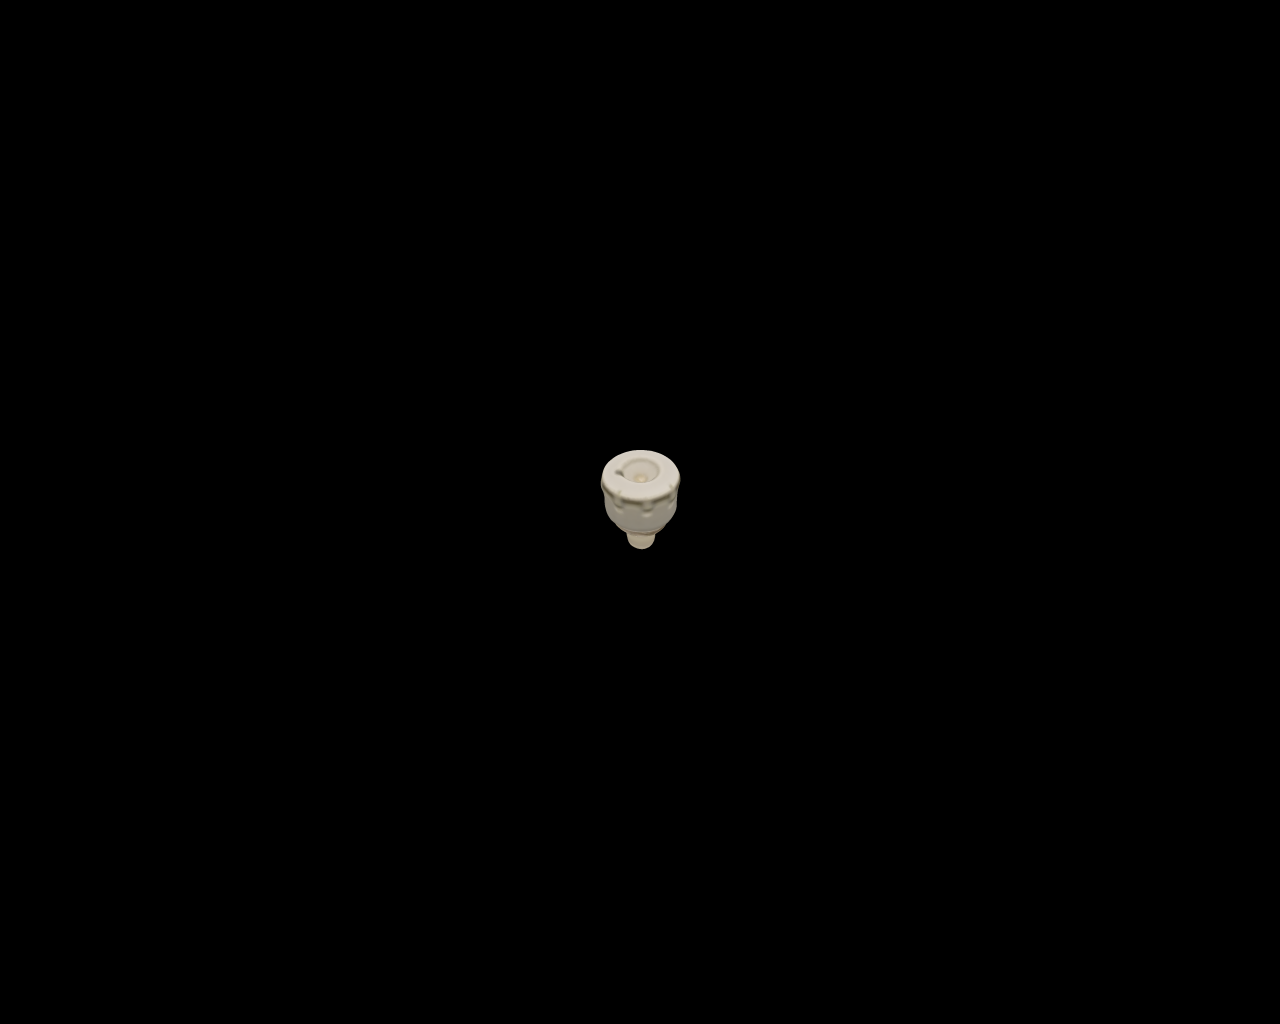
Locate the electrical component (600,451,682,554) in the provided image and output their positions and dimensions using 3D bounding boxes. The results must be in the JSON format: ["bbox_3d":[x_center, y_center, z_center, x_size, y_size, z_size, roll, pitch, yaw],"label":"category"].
[{"bbox_3d":[0.001,-0.003,0.650,0.048,0.062,0.048,0,42,0],"label":"electrical component"}]
